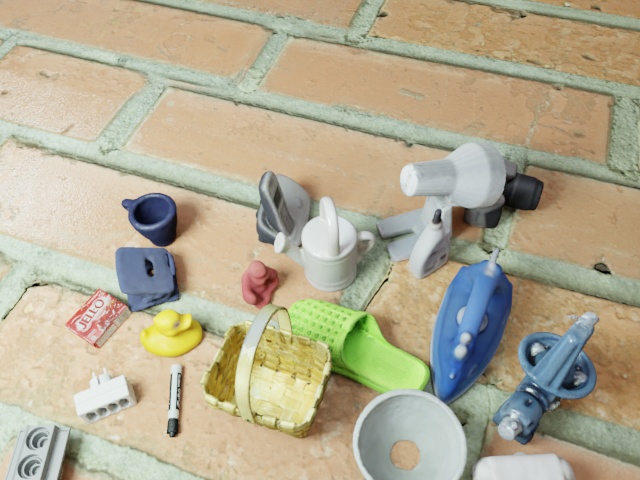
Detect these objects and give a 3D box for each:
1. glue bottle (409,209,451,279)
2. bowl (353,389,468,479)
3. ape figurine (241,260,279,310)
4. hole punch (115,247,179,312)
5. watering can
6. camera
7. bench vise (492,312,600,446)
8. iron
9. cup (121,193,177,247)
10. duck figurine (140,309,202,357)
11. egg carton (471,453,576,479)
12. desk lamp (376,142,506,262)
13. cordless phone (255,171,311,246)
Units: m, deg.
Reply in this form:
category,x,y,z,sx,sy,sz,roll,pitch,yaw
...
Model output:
category,x,y,z,sx,sy,sz,roll,pitch,yaw
glue bottle,0.203,0.001,1.028,0.078,0.173,0.037,-28,58,-17
bowl,0.133,0.316,0.865,0.167,0.075,0.167,-1,54,1
ape figurine,-0.112,0.072,1.038,0.078,0.092,0.076,-28,58,-16
hole punch,-0.317,0.061,1.054,0.101,0.091,0.108,-16,55,-9
watering can,0.010,0.005,1.018,0.173,0.194,0.100,-26,57,-15
camera,0.367,-0.099,1.138,0.136,0.101,0.143,17,57,14
bench vise,0.347,0.208,0.846,0.121,0.220,0.208,20,57,16
iron,0.250,0.139,0.947,0.118,0.141,0.258,19,57,15
cup,-0.329,-0.035,1.120,0.117,0.095,0.092,19,57,15
duck figurine,-0.262,0.153,0.989,0.104,0.086,0.077,-10,55,-5
egg carton,0.298,0.365,0.828,0.150,0.069,0.107,-3,54,0
desk lamp,0.219,-0.074,1.056,0.203,0.214,0.117,-17,55,-9
cordless phone,-0.074,-0.083,1.090,0.094,0.185,0.147,6,55,6
